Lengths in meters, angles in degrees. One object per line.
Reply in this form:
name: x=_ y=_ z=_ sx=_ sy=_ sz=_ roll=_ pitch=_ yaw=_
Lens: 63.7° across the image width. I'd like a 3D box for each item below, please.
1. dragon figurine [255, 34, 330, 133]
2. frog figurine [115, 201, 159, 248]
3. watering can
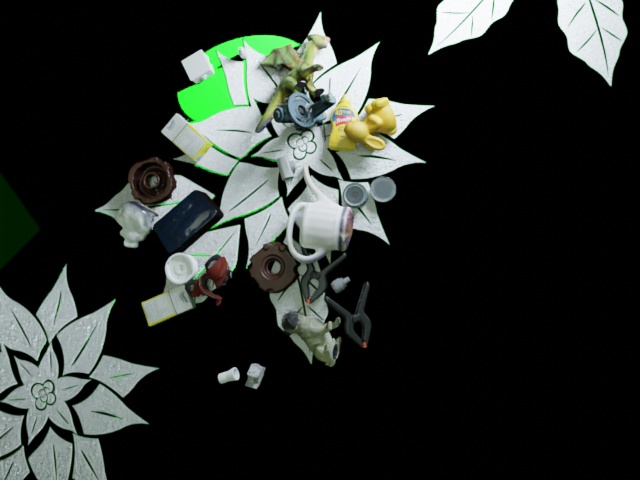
dragon figurine: x=-0.120 y=-0.581 z=1.827 sx=0.409 sy=0.120 sz=0.247 roll=-36 pitch=62 yaw=4
frog figurine: x=-0.674 y=-0.055 z=1.852 sx=0.137 sy=0.122 sz=0.161 roll=27 pitch=79 yaw=-7
watering can: x=0.005 y=-0.087 z=1.737 sx=0.224 sy=0.103 sz=0.352 roll=6 pitch=76 yaw=10
